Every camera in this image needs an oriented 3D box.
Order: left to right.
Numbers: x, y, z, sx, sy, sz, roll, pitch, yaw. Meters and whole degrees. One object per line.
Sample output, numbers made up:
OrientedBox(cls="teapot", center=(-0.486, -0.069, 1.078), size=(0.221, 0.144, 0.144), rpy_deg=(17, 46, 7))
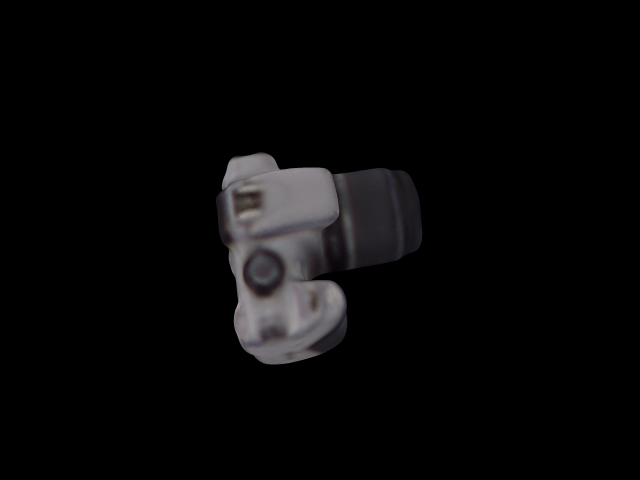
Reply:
OrientedBox(cls="camera", center=(0.004, 0.001, 0.400), size=(0.137, 0.101, 0.143), rpy_deg=(-10, 70, -3))
